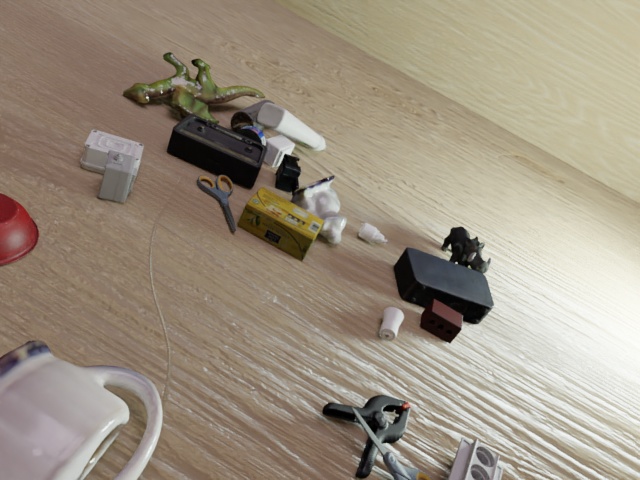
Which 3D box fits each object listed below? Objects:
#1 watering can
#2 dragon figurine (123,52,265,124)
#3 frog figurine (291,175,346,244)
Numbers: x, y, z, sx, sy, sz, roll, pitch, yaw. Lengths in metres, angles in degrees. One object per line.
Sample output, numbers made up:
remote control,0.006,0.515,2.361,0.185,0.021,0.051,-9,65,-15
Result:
watering can,-0.331,0.245,0.565,0.225,0.102,0.354,32,32,7
dragon figurine,-0.339,-0.399,1.465,0.410,0.119,0.248,7,50,-22
frog figurine,0.004,-0.064,1.263,0.139,0.122,0.159,-25,95,-61
